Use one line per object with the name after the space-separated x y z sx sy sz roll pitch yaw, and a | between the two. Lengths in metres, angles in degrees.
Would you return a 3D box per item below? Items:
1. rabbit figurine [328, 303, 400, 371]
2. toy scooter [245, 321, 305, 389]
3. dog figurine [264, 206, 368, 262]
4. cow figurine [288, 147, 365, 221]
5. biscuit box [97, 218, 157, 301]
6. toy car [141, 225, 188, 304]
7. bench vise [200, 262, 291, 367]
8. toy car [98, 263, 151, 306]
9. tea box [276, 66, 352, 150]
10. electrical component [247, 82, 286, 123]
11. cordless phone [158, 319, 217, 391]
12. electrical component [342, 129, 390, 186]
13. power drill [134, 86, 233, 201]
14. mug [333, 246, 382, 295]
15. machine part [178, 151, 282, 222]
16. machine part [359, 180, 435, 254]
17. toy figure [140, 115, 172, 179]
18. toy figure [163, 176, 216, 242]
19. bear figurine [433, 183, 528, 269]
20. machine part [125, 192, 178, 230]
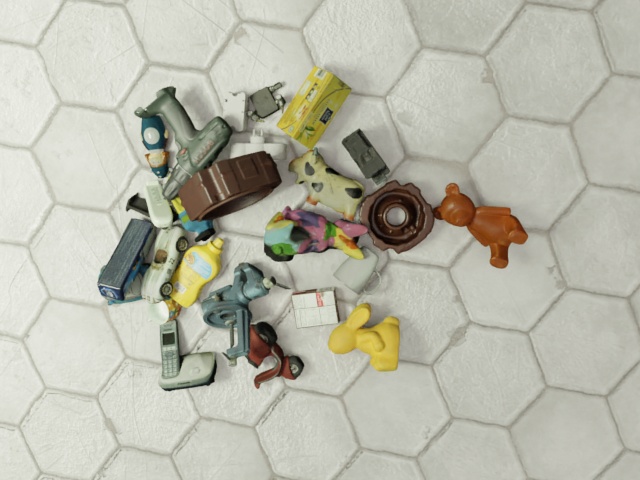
0.106 0.239 1.313 0.173 0.122 0.162 2 94 5 | rabbit figurine
-0.142 0.304 1.367 0.135 0.075 0.184 -40 98 8 | toy scooter
-0.003 -0.004 1.258 0.219 0.191 0.108 11 114 15 | dog figurine
0.015 -0.140 1.283 0.195 0.085 0.127 25 98 -2 | cow figurine
-0.467 0.045 1.304 0.063 0.059 0.203 15 55 2 | biscuit box
-0.387 0.059 1.327 0.074 0.056 0.201 7 74 38 | toy car
-0.193 0.183 1.300 0.224 0.128 0.241 -17 55 15 | bench vise
-0.494 0.114 1.355 0.162 0.103 0.109 -2 99 7 | toy car
-0.016 -0.306 1.246 0.068 0.098 0.169 27 103 -38 | tea box
-0.128 -0.325 1.288 0.102 0.045 0.078 -21 97 7 | electrical component
-0.344 0.289 1.387 0.147 0.088 0.184 -10 78 7 | cordless phone
0.109 -0.190 1.252 0.058 0.115 0.134 -35 92 11 | electrical component
-0.335 -0.234 1.246 0.232 0.086 0.207 -40 86 7 | power drill
0.104 0.076 1.309 0.110 0.081 0.107 35 92 7 | mug
-0.204 -0.118 1.229 0.201 0.201 0.087 -25 88 53 | machine part
0.184 -0.057 1.295 0.179 0.056 0.179 1 98 4 | machine part
-0.405 -0.227 1.321 0.064 0.058 0.154 -2 101 26 | toy figure
-0.315 -0.086 1.322 0.089 0.082 0.180 -32 88 -8 | toy figure
0.365 -0.040 1.247 0.196 0.132 0.120 24 127 -5 | bear figurine
-0.420 -0.070 1.341 0.139 0.084 0.039 25 131 12 | machine part
